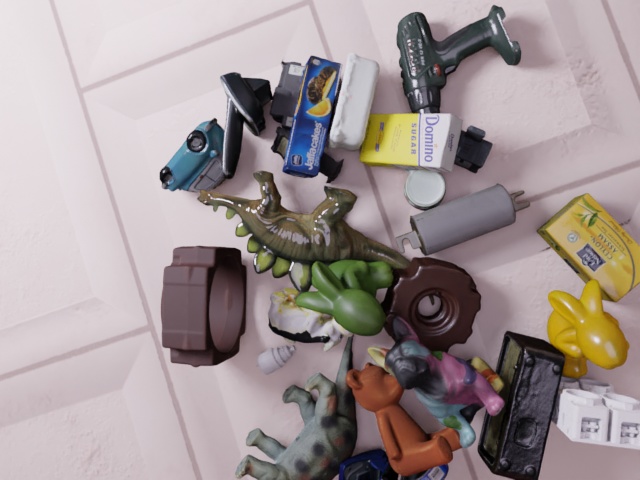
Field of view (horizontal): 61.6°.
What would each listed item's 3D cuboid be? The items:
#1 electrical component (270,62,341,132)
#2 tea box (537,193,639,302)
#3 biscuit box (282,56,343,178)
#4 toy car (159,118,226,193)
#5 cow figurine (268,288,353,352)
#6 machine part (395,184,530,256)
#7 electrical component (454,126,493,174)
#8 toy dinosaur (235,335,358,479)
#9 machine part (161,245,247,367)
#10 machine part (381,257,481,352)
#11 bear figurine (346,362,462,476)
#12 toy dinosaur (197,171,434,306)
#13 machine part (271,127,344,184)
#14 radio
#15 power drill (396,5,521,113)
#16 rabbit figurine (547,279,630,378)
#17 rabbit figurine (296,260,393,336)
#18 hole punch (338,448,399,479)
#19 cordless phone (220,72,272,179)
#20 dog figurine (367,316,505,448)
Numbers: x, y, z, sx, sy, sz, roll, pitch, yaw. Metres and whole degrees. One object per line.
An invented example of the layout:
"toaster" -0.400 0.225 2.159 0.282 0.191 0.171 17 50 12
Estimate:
"electrical component" -0.030 -0.257 1.007 0.115 0.058 0.134 14 90 9
"tea box" 0.477 0.013 0.931 0.098 0.068 0.169 -44 85 4
"biscuit box" -0.015 -0.210 0.936 0.059 0.063 0.202 12 89 -13
"toy car" -0.220 -0.143 1.007 0.103 0.109 0.161 38 102 -12
"cow figurine" -0.016 0.157 0.978 0.168 0.068 0.098 20 107 20
"machine part" 0.250 -0.036 0.950 0.243 0.079 0.079 -20 86 2
"electrical component" 0.260 -0.159 0.938 0.075 0.119 0.047 25 91 4
"toy dinosaur" -0.012 0.369 0.963 0.192 0.131 0.405 44 86 -11
"machine part" -0.200 0.110 0.944 0.087 0.201 0.201 1 89 9
"machine part" 0.194 0.117 0.944 0.179 0.056 0.179 -1 103 -5
"bear figurine" 0.140 0.290 0.919 0.132 0.120 0.196 -32 70 24
"toy dinosaur" -0.002 -0.003 0.978 0.472 0.105 0.198 15 98 2
"machine part" -0.025 -0.156 1.001 0.139 0.084 0.039 28 58 -2
"radio" 0.337 0.279 0.908 0.073 0.131 0.229 12 90 5
"power drill" 0.248 -0.314 0.970 0.207 0.086 0.232 -20 84 14
"rabbit figurine" 0.448 0.148 0.879 0.122 0.173 0.162 -16 91 10
"rabbit figurine" 0.051 0.088 0.865 0.159 0.170 0.121 22 101 -11
"hole punch" 0.088 0.435 0.945 0.092 0.115 0.142 1 91 23
"cordless phone" -0.144 -0.195 0.974 0.089 0.146 0.184 8 88 -2
"dog figurine" 0.190 0.215 0.890 0.219 0.191 0.108 39 108 6
